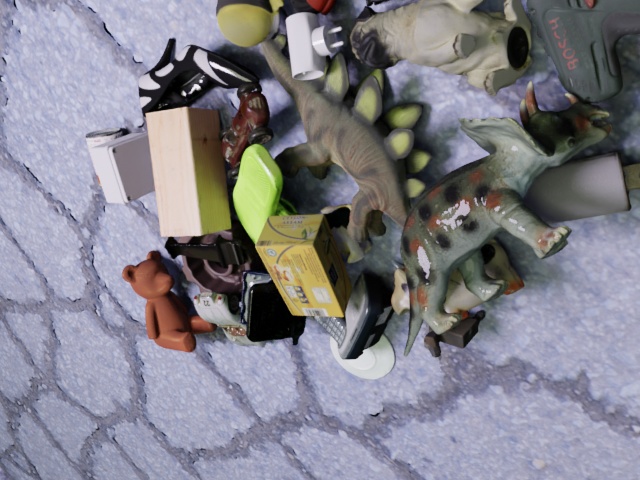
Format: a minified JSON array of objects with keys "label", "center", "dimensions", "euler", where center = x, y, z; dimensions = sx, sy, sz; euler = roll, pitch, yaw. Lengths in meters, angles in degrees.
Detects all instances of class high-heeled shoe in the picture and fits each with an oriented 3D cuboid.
[{"label":"high-heeled shoe","center":[-0.207,-0.237,0.870],"dimensions":[0.249,0.086,0.145],"euler":[30,106,33]}]

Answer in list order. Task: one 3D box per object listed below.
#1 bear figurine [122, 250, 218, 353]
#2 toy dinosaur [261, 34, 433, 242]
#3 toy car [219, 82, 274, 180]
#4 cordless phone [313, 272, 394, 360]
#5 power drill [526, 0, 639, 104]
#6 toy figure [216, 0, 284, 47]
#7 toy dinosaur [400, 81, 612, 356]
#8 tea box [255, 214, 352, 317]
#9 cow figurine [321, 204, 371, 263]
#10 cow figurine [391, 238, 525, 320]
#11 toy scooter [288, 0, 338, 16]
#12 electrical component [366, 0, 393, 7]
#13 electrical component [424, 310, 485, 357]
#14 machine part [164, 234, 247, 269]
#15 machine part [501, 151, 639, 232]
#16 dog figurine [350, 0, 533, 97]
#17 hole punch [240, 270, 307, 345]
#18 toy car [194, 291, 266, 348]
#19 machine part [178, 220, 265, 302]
[{"label":"bear figurine","center":[-0.312,0.122,1.109],"dimensions":[0.132,0.120,0.195],"euler":[-4,107,26]},{"label":"toy dinosaur","center":[0.033,-0.160,0.790],"dimensions":[0.471,0.105,0.198],"euler":[45,119,7]},{"label":"toy car","center":[-0.124,-0.164,0.845],"dimensions":[0.202,0.053,0.089],"euler":[-35,69,62]},{"label":"cordless phone","center":[0.033,0.103,0.944],"dimensions":[0.184,0.089,0.146],"euler":[41,129,28]},{"label":"power drill","center":[0.334,-0.275,0.579],"dimensions":[0.207,0.086,0.231],"euler":[-11,111,28]},{"label":"toy figure","center":[-0.109,-0.357,0.744],"dimensions":[0.089,0.082,0.180],"euler":[-12,89,-11]},{"label":"toy dinosaur","center":[0.179,-0.016,0.682],"dimensions":[0.404,0.131,0.192],"euler":[-46,66,33]},{"label":"tea box","center":[-0.020,0.043,0.831],"dimensions":[0.098,0.068,0.169],"euler":[0,135,21]},{"label":"cow figurine","center":[-0.004,-0.002,0.906],"dimensions":[0.167,0.068,0.098],"euler":[-13,104,30]},{"label":"cow figurine","center":[0.193,0.062,0.817],"dimensions":[0.195,0.085,0.127],"euler":[-32,71,26]},{"label":"toy scooter","center":[-0.005,-0.398,0.701],"dimensions":[0.135,0.075,0.183],"euler":[-21,99,33]},{"label":"electrical component","center":[0.112,-0.363,0.666],"dimensions":[0.134,0.058,0.114],"euler":[-3,115,30]},{"label":"electrical component","center":[0.209,0.144,0.855],"dimensions":[0.078,0.102,0.045],"euler":[11,123,34]},{"label":"machine part","center":[-0.202,0.018,0.947],"dimensions":[0.139,0.039,0.084],"euler":[6,152,5]},{"label":"machine part","center":[0.307,-0.059,0.706],"dimensions":[0.243,0.079,0.079],"euler":[-11,109,31]},{"label":"dog figurine","center":[0.152,-0.247,0.689],"dimensions":[0.172,0.121,0.191],"euler":[30,170,-37]},{"label":"hole punch","center":[-0.085,0.114,0.962],"dimensions":[0.092,0.116,0.142],"euler":[-153,66,-63]},{"label":"toy car","center":[-0.168,0.154,1.037],"dimensions":[0.074,0.056,0.201],"euler":[-2,148,25]},{"label":"machine part","center":[-0.188,0.037,1.033],"dimensions":[0.180,0.056,0.179],"euler":[12,120,21]}]
